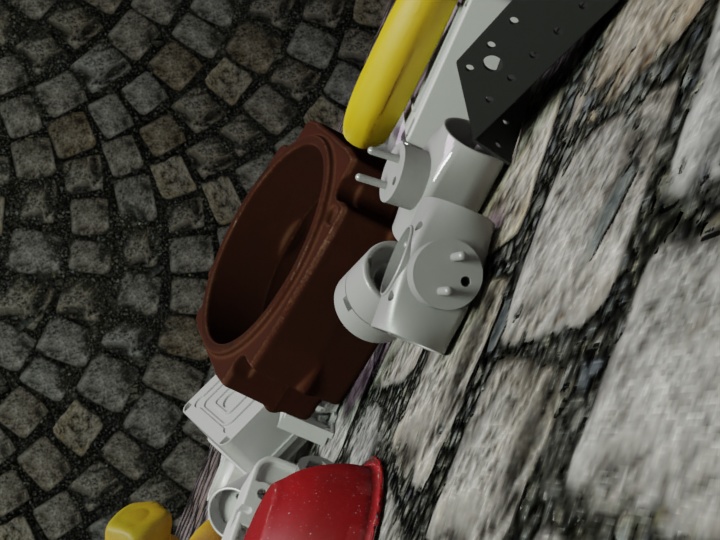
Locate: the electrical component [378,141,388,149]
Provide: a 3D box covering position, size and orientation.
[{"bbox_3d":[0.043,-0.140,0.970,0.150,0.062,0.089,138,153,-76],"label":"electrical component"}]

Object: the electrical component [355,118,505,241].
[{"bbox_3d":[0.037,-0.052,0.641,0.043,0.079,0.077,-100,31,-55],"label":"electrical component"}]

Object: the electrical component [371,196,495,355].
[{"bbox_3d":[0.042,0.002,0.569,0.079,0.044,0.077,169,123,-82],"label":"electrical component"}]

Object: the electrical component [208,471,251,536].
[{"bbox_3d":[-0.083,0.204,0.875,0.077,0.043,0.079,-15,-83,-66],"label":"electrical component"}]

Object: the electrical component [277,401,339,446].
[{"bbox_3d":[-0.036,0.102,0.884,0.081,0.042,0.063,-94,28,-74],"label":"electrical component"}]

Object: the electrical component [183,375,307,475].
[{"bbox_3d":[-0.099,0.133,0.967,0.078,0.057,0.113,-45,27,-13],"label":"electrical component"}]

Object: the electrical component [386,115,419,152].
[{"bbox_3d":[0.050,-0.103,0.824,0.055,0.055,0.047,-100,29,-78],"label":"electrical component"}]

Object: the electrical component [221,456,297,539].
[{"bbox_3d":[-0.069,0.194,0.789,0.059,0.054,0.095,120,170,-52],"label":"electrical component"}]

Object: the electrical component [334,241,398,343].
[{"bbox_3d":[0.017,0.013,0.702,0.047,0.055,0.055,-52,16,54],"label":"electrical component"}]

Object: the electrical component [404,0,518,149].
[{"bbox_3d":[0.074,-0.133,0.712,0.108,0.056,0.108,-86,20,-71],"label":"electrical component"}]

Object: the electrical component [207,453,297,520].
[{"bbox_3d":[-0.099,0.174,1.066,0.150,0.062,0.089,-75,10,-50],"label":"electrical component"}]
